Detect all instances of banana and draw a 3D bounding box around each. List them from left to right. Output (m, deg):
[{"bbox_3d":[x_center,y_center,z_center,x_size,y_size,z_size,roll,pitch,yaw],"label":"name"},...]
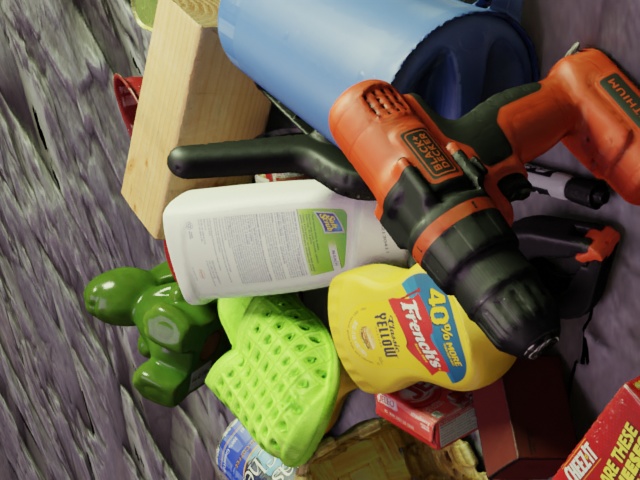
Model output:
[{"bbox_3d":[0.026,0.141,1.012,0.198,0.037,0.069,-35,76,59],"label":"banana"}]

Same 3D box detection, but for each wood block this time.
[{"bbox_3d":[-0.107,-0.112,0.963,0.090,0.090,0.206,48,131,44],"label":"wood block"}]

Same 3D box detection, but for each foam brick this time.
[{"bbox_3d":[0.146,0.128,0.769,0.051,0.053,0.078,122,147,-57],"label":"foam brick"}]

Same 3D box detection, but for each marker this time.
[{"bbox_3d":[0.146,-0.041,0.724,0.121,0.020,0.020,23,127,51],"label":"marker"}]

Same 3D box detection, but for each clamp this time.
[{"bbox_3d":[0.007,-0.081,0.831,0.210,0.164,0.036,12,130,10],"label":"clamp"},{"bbox_3d":[0.134,0.022,0.746,0.120,0.039,0.172,39,143,-1],"label":"clamp"}]

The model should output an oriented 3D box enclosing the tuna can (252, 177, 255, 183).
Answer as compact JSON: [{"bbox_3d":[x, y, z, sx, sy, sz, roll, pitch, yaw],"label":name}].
[{"bbox_3d":[-0.052,-0.055,1.019,0.086,0.033,0.086,36,136,43],"label":"tuna can"}]

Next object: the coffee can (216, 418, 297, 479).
[{"bbox_3d":[-0.028,0.246,1.098,0.140,0.102,0.103,40,139,40],"label":"coffee can"}]

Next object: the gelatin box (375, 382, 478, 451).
[{"bbox_3d":[0.098,0.121,0.832,0.073,0.089,0.030,26,129,50],"label":"gelatin box"}]

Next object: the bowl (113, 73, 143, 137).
[{"bbox_3d":[-0.158,-0.108,1.112,0.162,0.055,0.162,57,164,26],"label":"bowl"}]

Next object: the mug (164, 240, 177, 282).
[{"bbox_3d":[-0.103,0.005,1.091,0.093,0.081,0.117,61,149,14],"label":"mug"}]

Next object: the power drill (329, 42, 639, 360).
[{"bbox_3d":[0.121,-0.033,0.604,0.184,0.187,0.057,56,146,24],"label":"power drill"}]

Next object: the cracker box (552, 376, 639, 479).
[{"bbox_3d":[0.248,0.201,0.661,0.214,0.072,0.164,52,145,28],"label":"cracker box"}]

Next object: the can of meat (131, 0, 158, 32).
[{"bbox_3d":[-0.126,-0.248,0.968,0.058,0.083,0.102,31,133,47],"label":"can of meat"}]

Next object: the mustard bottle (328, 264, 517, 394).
[{"bbox_3d":[0.086,0.058,0.748,0.192,0.058,0.096,-12,94,53],"label":"mustard bottle"}]

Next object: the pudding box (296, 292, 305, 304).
[{"bbox_3d":[-0.040,0.105,1.063,0.090,0.039,0.113,121,144,-55],"label":"pudding box"}]

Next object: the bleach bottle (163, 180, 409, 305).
[{"bbox_3d":[-0.006,0.001,0.875,0.251,0.068,0.102,-2,113,30],"label":"bleach bottle"}]

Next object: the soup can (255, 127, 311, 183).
[{"bbox_3d":[-0.021,-0.042,0.944,0.069,0.068,0.102,25,129,50],"label":"soup can"}]

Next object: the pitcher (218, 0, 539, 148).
[{"bbox_3d":[0.033,-0.139,0.757,0.243,0.149,0.145,39,154,46],"label":"pitcher"}]
